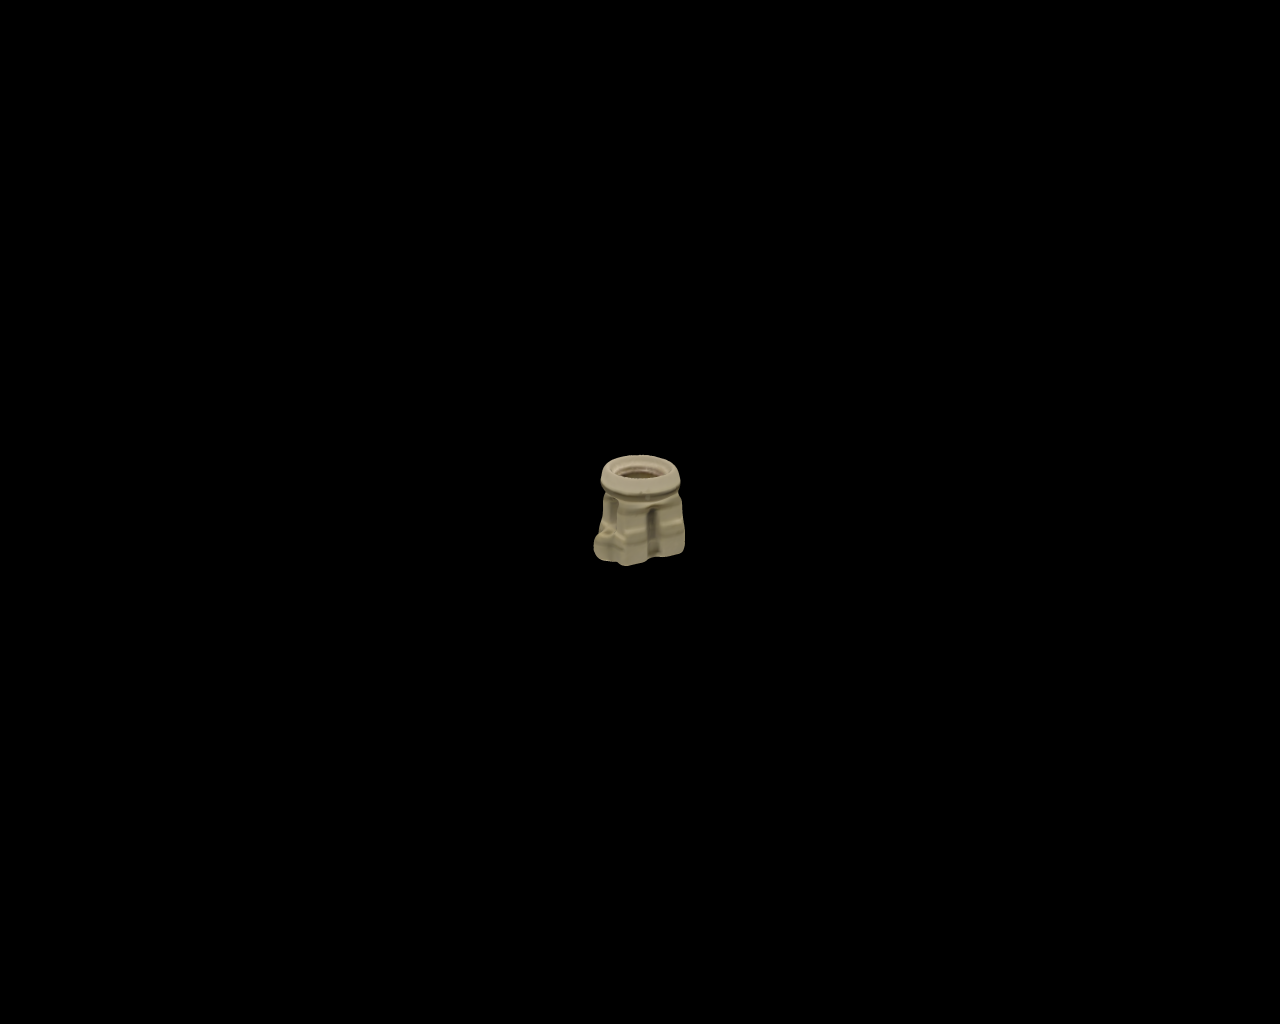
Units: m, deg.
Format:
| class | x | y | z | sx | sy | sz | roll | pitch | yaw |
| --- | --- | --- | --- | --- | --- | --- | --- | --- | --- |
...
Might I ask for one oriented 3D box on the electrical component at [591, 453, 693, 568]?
| class | x | y | z | sx | sy | sz | roll | pitch | yaw |
| --- | --- | --- | --- | --- | --- | --- | --- | --- | --- |
| electrical component | 0.001 | -0.003 | 0.650 | 0.066 | 0.055 | 0.048 | -12 | 28 | -25 |
